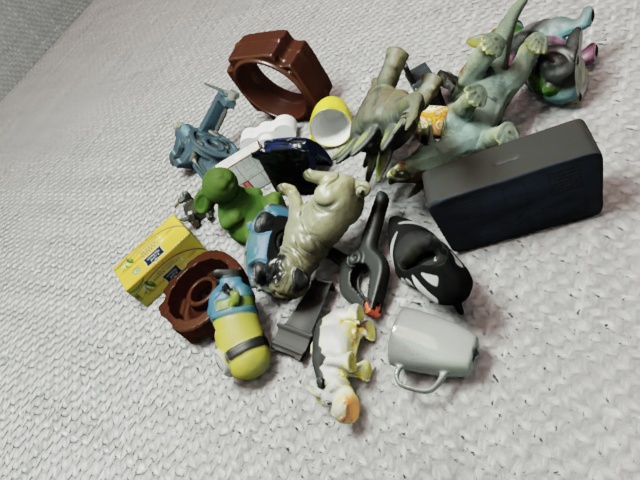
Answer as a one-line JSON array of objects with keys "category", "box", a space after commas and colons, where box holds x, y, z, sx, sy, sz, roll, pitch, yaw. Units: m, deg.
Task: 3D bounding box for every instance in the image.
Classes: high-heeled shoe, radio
[{"category": "high-heeled shoe", "box": [0.140, 0.010, 0.778, 0.086, 0.145, 0.249, -35, 45, 1]}, {"category": "radio", "box": [0.276, -0.069, 0.769, 0.230, 0.131, 0.073, -17, 46, 20]}]

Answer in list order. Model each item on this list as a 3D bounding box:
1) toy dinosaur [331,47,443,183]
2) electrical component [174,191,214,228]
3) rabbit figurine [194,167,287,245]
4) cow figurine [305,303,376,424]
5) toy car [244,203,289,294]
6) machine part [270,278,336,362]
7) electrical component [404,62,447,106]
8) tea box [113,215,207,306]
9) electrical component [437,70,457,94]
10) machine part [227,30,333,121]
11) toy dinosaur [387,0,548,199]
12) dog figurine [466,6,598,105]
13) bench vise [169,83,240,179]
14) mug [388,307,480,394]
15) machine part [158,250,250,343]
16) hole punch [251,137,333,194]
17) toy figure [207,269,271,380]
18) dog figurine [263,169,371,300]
[{"category": "toy dinosaur", "box": [0.106, -0.188, 0.848, 0.198, 0.105, 0.471, -63, 3, -2]}, {"category": "electrical component", "box": [-0.277, -0.069, 1.181, 0.078, 0.045, 0.102, -29, 44, 10]}, {"category": "rabbit figurine", "box": [-0.166, -0.082, 1.031, 0.159, 0.170, 0.121, 18, 64, 40]}, {"category": "cow figurine", "box": [0.020, 0.178, 0.766, 0.098, 0.068, 0.167, -14, 44, 30]}, {"category": "toy car", "box": [-0.086, 0.025, 0.952, 0.103, 0.109, 0.161, -19, 57, 52]}, {"category": "machine part", "box": [-0.023, 0.123, 0.863, 0.084, 0.039, 0.139, 11, 62, 44]}, {"category": "electrical component", "box": [0.196, -0.302, 1.028, 0.048, 0.119, 0.075, -27, 42, 11]}, {"category": "tea box", "box": [-0.329, 0.040, 1.104, 0.169, 0.068, 0.098, -44, 43, -9]}, {"category": "electrical component", "box": [0.253, -0.303, 1.033, 0.021, 0.063, 0.094, -59, 32, 33]}, {"category": "machine part", "box": [-0.091, -0.356, 1.194, 0.201, 0.201, 0.087, 10, 62, 37]}, {"category": "toy dinosaur", "box": [0.254, -0.221, 0.875, 0.405, 0.131, 0.192, -58, 7, -22]}, {"category": "dog figurine", "box": [0.363, -0.319, 0.952, 0.219, 0.108, 0.191, 8, 61, 42]}, {"category": "bench vise", "box": [-0.255, -0.249, 1.235, 0.240, 0.129, 0.224, -57, 44, 27]}, {"category": "mug", "box": [0.148, 0.148, 0.704, 0.107, 0.080, 0.109, 8, 54, 26]}, {"category": "machine part", "box": [-0.208, 0.101, 0.985, 0.179, 0.056, 0.179, -18, 45, 19]}, {"category": "hole punch", "box": [-0.048, -0.161, 1.071, 0.142, 0.115, 0.092, 6, 50, 35]}, {"category": "toy figure", "box": [-0.131, 0.133, 0.860, 0.089, 0.082, 0.180, -20, 65, 24]}, {"category": "dog figurine", "box": [-0.001, -0.001, 0.853, 0.172, 0.121, 0.190, -22, 53, 46]}]
